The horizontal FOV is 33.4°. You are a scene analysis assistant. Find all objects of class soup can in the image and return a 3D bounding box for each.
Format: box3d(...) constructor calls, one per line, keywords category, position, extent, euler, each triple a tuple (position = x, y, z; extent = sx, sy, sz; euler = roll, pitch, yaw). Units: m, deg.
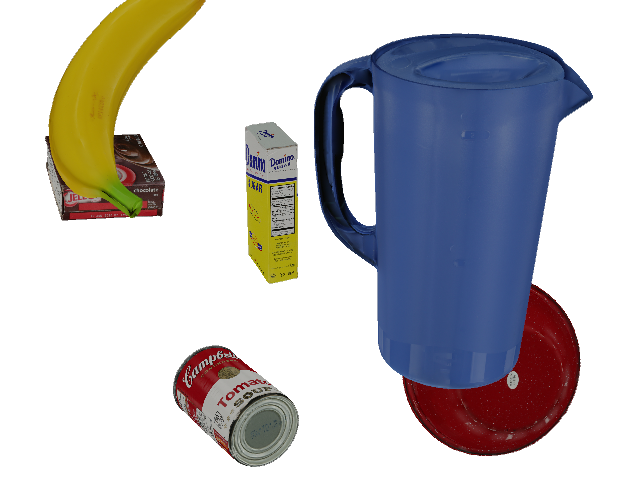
box3d(category="soup can", position=(-0.073, 0.140, 0.908), extent=(0.068, 0.068, 0.102), euler=(0, 18, -35))

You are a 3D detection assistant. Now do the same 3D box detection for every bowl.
box3d(category="bowl", position=(0.154, 0.113, 0.911), extent=(0.162, 0.162, 0.055), euler=(0, 5, -8))

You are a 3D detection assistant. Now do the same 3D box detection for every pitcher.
box3d(category="pitcher", position=(0.088, -0.021, 0.770), extent=(0.144, 0.243, 0.149), euler=(-16, 30, -31))

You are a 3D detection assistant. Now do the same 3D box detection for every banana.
box3d(category="banana", position=(-0.119, -0.094, 0.641), extent=(0.069, 0.197, 0.037), euler=(14, -34, -5))

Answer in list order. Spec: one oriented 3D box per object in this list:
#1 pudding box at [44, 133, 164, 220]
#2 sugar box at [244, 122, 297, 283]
box3d(category="pudding box", position=(-0.196, -0.059, 0.960), extent=(0.089, 0.039, 0.114), euler=(-3, 27, -21))
box3d(category="sugar box", position=(-0.060, -0.046, 1.301), extent=(0.048, 0.176, 0.093), euler=(-11, 26, -17))
